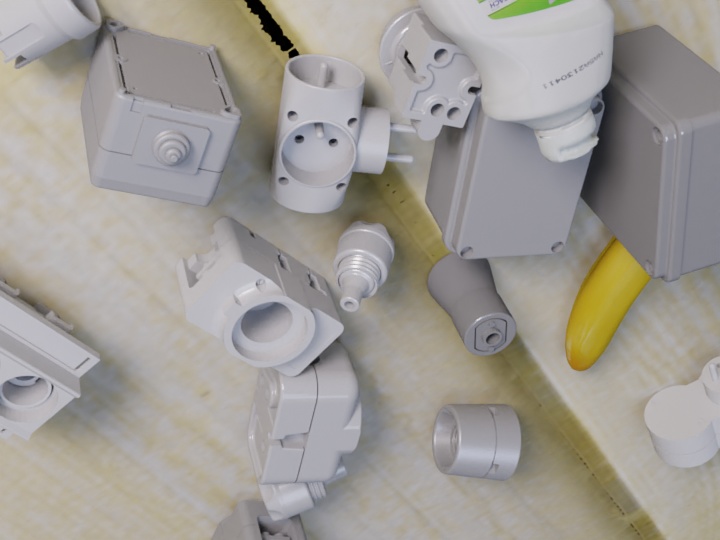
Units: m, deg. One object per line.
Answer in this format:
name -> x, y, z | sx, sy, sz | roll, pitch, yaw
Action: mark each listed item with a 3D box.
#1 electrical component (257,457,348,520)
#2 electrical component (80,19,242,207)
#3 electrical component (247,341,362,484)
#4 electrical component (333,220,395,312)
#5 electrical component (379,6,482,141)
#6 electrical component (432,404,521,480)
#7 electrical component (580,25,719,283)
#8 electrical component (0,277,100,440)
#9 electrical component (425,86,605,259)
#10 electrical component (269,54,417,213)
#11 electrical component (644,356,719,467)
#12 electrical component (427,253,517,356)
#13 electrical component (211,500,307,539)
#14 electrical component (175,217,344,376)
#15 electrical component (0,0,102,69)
electrical component -> -0.040, 0.148, 0.760 | 0.062, 0.043, 0.043 | -20, 130, -5
electrical component -> -0.101, -0.072, 0.535 | 0.062, 0.096, 0.061 | 9, 123, -25
electrical component -> -0.036, 0.094, 0.713 | 0.059, 0.053, 0.095 | 1, 126, -19
electrical component -> 0.000, 0.000, 0.644 | 0.035, 0.061, 0.035 | 8, 133, 8
electrical component -> 0.038, -0.112, 0.578 | 0.048, 0.055, 0.066 | 7, 123, -24
electrical component -> 0.083, 0.123, 0.776 | 0.047, 0.055, 0.055 | 6, 124, -18
electrical component -> 0.172, -0.069, 0.622 | 0.056, 0.108, 0.108 | -17, 130, -9
electrical component -> -0.219, 0.034, 0.599 | 0.079, 0.063, 0.121 | -39, 128, 13
electrical component -> 0.088, -0.066, 0.629 | 0.078, 0.057, 0.113 | -3, 127, -16
electrical component -> -0.007, -0.073, 0.596 | 0.079, 0.044, 0.077 | 5, 125, -9
electrical component -> 0.282, 0.090, 0.818 | 0.138, 0.052, 0.073 | -27, 130, 2
electrical component -> 0.073, 0.023, 0.687 | 0.044, 0.065, 0.044 | -9, 129, -12
electrical component -> -0.079, 0.215, 0.790 | 0.050, 0.055, 0.089 | 13, 121, -26
electrical component -> -0.060, 0.020, 0.646 | 0.050, 0.055, 0.089 | -44, 127, 16
electrical component -> -0.155, -0.123, 0.516 | 0.046, 0.040, 0.040 | -28, 130, 11
